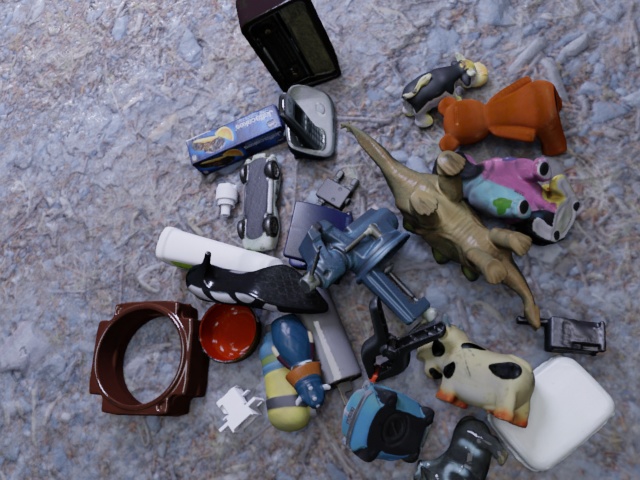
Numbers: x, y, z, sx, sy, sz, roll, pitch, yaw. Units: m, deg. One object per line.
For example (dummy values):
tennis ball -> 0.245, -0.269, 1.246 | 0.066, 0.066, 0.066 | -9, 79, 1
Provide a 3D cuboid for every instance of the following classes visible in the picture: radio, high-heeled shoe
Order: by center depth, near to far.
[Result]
high-heeled shoe -> -0.114, 0.098, 0.911 | 0.249, 0.145, 0.086 | 25, 51, 4
radio -> -0.057, -0.382, 1.023 | 0.131, 0.229, 0.073 | -18, 65, 13

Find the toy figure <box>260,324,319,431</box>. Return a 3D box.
toy figure -> -0.059, 0.228, 0.903 | 0.089, 0.082, 0.180 | -22, 69, 4

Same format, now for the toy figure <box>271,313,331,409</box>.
toy figure -> -0.030, 0.191, 0.843 | 0.064, 0.057, 0.154 | -33, 64, 18

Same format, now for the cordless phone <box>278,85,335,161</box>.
cordless phone -> -0.039, -0.240, 0.995 | 0.089, 0.184, 0.146 | -6, 71, 19

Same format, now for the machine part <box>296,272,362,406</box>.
machine part -> 0.006, 0.162, 0.907 | 0.079, 0.079, 0.243 | -24, 68, 7

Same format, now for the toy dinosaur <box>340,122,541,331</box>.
toy dinosaur -> 0.182, -0.047, 0.855 | 0.105, 0.198, 0.471 | -36, 77, -7

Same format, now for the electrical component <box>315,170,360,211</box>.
electrical component -> 0.029, -0.085, 1.012 | 0.063, 0.021, 0.094 | 33, 83, 22

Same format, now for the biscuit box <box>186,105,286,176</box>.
biscuit box -> -0.164, -0.201, 1.084 | 0.203, 0.062, 0.059 | -22, 69, 9

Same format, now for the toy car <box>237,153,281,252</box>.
toy car -> -0.115, -0.073, 1.033 | 0.074, 0.056, 0.201 | -8, 69, 20

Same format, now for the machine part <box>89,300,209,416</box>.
machine part -> -0.309, 0.214, 0.977 | 0.202, 0.087, 0.201 | -3, 71, 14

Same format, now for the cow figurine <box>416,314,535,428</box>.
cow figurine -> 0.226, 0.189, 0.805 | 0.195, 0.085, 0.127 | 7, 69, 51

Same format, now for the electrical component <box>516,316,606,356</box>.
electrical component -> 0.361, 0.143, 0.813 | 0.119, 0.074, 0.047 | 3, 73, 13

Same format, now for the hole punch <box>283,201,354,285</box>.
hole punch -> -0.002, -0.003, 0.961 | 0.116, 0.092, 0.142 | 8, 71, 14

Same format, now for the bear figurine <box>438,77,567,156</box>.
bear figurine -> 0.313, -0.202, 0.935 | 0.196, 0.131, 0.120 | -13, 67, 31

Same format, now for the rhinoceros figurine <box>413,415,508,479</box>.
rhinoceros figurine -> 0.197, 0.353, 0.792 | 0.112, 0.073, 0.190 | 32, 83, 21

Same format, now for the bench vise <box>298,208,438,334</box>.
bench vise -> 0.087, 0.054, 0.874 | 0.241, 0.128, 0.223 | 46, 45, 10

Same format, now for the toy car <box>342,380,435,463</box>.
toy car -> 0.093, 0.273, 0.827 | 0.103, 0.161, 0.109 | 17, 86, 57

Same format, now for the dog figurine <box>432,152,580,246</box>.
dog figurine -> 0.290, -0.079, 0.899 | 0.219, 0.191, 0.108 | 21, 81, 56

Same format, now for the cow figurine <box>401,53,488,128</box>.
cow figurine -> 0.227, -0.287, 0.981 | 0.167, 0.098, 0.068 | -33, 60, 4
